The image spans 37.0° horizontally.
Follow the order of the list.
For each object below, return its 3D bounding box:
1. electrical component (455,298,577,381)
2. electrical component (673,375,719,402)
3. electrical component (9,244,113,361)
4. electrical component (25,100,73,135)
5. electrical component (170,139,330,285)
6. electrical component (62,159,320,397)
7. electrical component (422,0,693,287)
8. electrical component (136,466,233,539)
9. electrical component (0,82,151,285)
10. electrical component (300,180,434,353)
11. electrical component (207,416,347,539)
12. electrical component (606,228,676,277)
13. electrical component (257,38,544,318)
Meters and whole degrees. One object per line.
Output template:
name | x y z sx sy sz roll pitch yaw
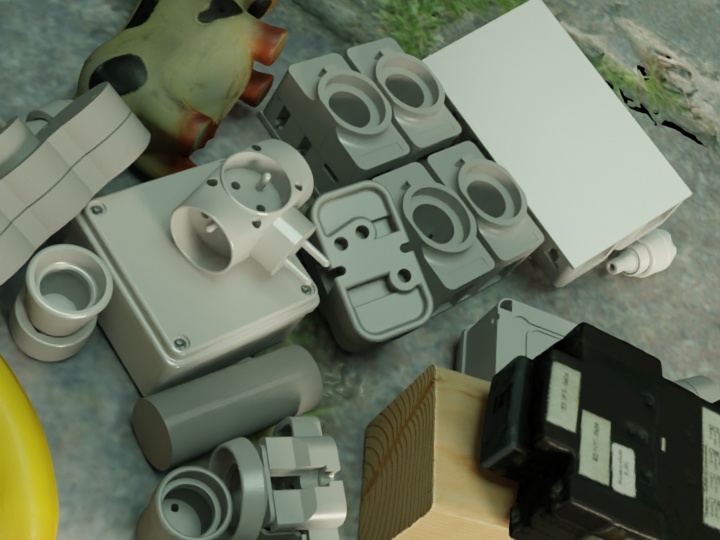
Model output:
electrical component | 0.121 0.077 0.697 0.113 0.057 0.078 21 51 -17
electrical component | 0.221 0.124 0.726 0.059 0.053 0.095 -7 63 -34
electrical component | -0.161 0.019 0.574 0.045 0.055 0.045 15 53 -21
electrical component | -0.186 -0.071 0.628 0.045 0.045 0.055 48 48 6
electrical component | -0.051 -0.024 0.596 0.079 0.044 0.077 43 48 2
electrical component | -0.098 0.003 0.621 0.109 0.056 0.108 -23 73 -39
electrical component | 0.137 -0.093 0.792 0.105 0.060 0.186 -31 76 -13
electrical component | -0.091 0.126 0.547 0.040 0.046 0.040 15 53 -21
electrical component | -0.182 -0.055 0.563 0.138 0.052 0.073 -49 116 -25
electrical component | 0.000 0.000 0.666 0.054 0.059 0.095 -19 83 -19
electrical component | -0.047 0.118 0.572 0.057 0.058 0.078 4 62 -30
electrical component | 0.213 -0.010 0.825 0.061 0.035 0.035 -20 71 -35
electrical component | 0.030 -0.067 0.740 0.105 0.060 0.186 -25 74 -39
